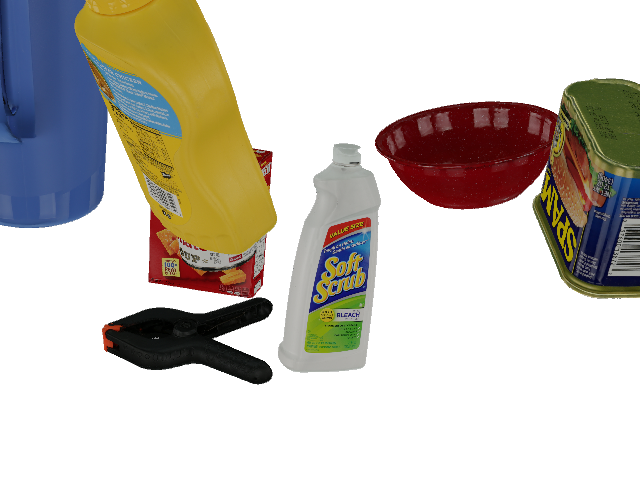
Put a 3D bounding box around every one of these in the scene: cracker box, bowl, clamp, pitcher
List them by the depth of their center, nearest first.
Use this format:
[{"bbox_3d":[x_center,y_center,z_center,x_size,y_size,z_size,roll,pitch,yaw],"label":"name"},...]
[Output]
[{"bbox_3d":[-0.216,-0.131,0.775,0.145,0.243,0.148,27,34,37],"label":"pitcher"},{"bbox_3d":[0.131,-0.070,0.924,0.162,0.055,0.162,-8,24,3],"label":"bowl"},{"bbox_3d":[-0.124,0.090,1.051,0.171,0.039,0.120,7,27,3],"label":"clamp"},{"bbox_3d":[-0.163,-0.032,1.562,0.164,0.214,0.072,9,21,10],"label":"cracker box"}]

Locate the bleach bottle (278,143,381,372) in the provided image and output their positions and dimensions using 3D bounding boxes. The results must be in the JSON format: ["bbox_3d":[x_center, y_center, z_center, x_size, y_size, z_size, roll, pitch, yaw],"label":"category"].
[{"bbox_3d":[0.012,0.018,1.183,0.102,0.251,0.068,0,16,-16],"label":"bleach bottle"}]

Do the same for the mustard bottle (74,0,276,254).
[{"bbox_3d":[-0.084,-0.081,0.570,0.058,0.191,0.096,-40,50,-20],"label":"mustard bottle"}]

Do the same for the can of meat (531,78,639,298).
[{"bbox_3d":[0.162,-0.032,0.599,0.057,0.084,0.102,0,37,-5],"label":"can of meat"}]

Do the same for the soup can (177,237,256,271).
[{"bbox_3d":[-0.089,-0.034,0.889,0.068,0.102,0.068,-2,31,1],"label":"soup can"}]
